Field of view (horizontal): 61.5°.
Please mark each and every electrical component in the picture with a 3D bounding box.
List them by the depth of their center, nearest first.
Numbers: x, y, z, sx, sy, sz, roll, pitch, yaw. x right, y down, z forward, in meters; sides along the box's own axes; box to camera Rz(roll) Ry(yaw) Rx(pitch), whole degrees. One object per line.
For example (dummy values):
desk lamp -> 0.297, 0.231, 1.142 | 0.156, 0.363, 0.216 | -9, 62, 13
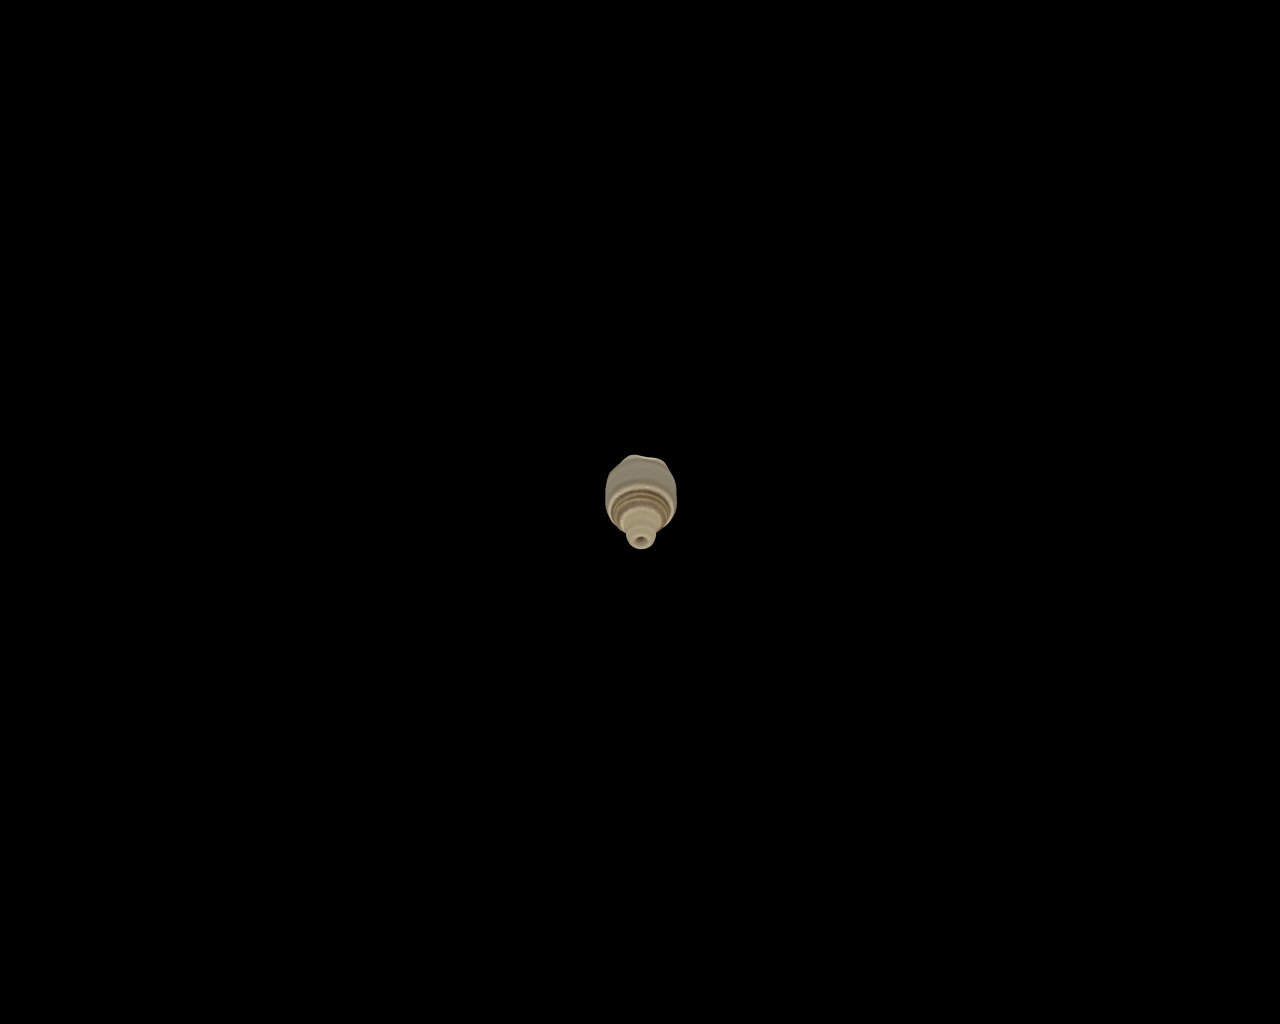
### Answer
electrical component -> 0.001, -0.003, 0.650 | 0.043, 0.043, 0.062 | 0, 42, 0
